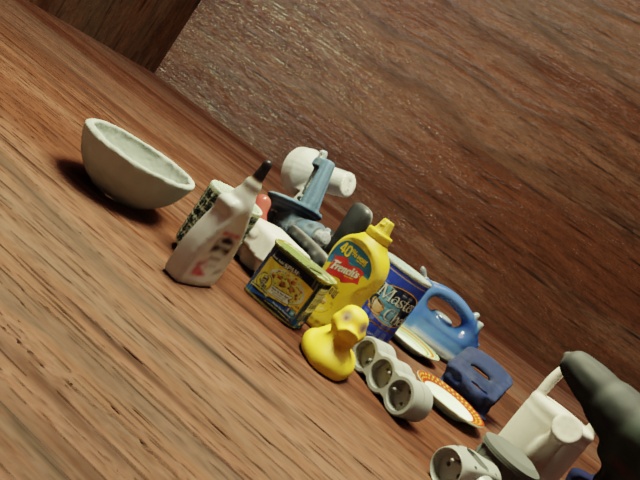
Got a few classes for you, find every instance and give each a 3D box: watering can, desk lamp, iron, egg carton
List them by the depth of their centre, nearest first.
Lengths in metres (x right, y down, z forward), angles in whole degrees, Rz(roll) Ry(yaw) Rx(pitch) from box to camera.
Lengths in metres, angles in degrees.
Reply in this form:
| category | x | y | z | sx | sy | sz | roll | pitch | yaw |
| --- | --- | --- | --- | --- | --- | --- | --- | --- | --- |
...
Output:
| category | x | y | z | sx | sy | sz | roll | pitch | yaw |
| --- | --- | --- | --- | --- | --- | --- | --- | --- | --- |
| watering can | 0.338 | 0.264 | 0.813 | 0.101 | 0.194 | 0.173 | 35 | 8 | -3 |
| egg carton | -0.085 | 0.018 | 0.925 | 0.108 | 0.069 | 0.149 | 27 | 11 | -48 |
| iron | 0.273 | 0.176 | 1.263 | 0.259 | 0.141 | 0.118 | 34 | 8 | -10 |
| desk lamp | -0.023 | -0.093 | 1.330 | 0.202 | 0.213 | 0.118 | 42 | 10 | 39 |

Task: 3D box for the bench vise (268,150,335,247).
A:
| category | x | y | z | sx | sy | sz | roll | pitch | yaw |
| --- | --- | --- | --- | --- | --- | --- | --- | --- | --- |
| bench vise | -0.018 | -0.063 | 1.145 | 0.206 | 0.219 | 0.122 | 40 | 9 | 32 |

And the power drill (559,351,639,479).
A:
| category | x | y | z | sx | sy | sz | roll | pitch | yaw |
| --- | --- | --- | --- | --- | --- | --- | --- | --- | --- |
| power drill | 0.289 | 0.259 | 0.579 | 0.228 | 0.208 | 0.076 | 40 | 9 | 32 |

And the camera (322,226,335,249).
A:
| category | x | y | z | sx | sy | sz | roll | pitch | yaw |
| --- | --- | --- | --- | --- | --- | --- | --- | --- | --- |
| camera | 0.052 | 0.023 | 1.383 | 0.136 | 0.100 | 0.144 | 41 | 9 | 37 |

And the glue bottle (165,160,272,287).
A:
| category | x | y | z | sx | sy | sz | roll | pitch | yaw |
| --- | --- | --- | --- | --- | --- | --- | --- | --- | --- |
| glue bottle | -0.109 | -0.023 | 0.677 | 0.037 | 0.173 | 0.078 | 39 | 8 | 22 |

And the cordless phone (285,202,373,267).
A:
| category | x | y | z | sx | sy | sz | roll | pitch | yaw |
| --- | --- | --- | --- | --- | --- | --- | --- | --- | --- |
| cordless phone | 0.009 | 0.004 | 0.989 | 0.094 | 0.185 | 0.147 | 27 | 11 | -48 |

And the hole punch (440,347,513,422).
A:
| category | x | y | z | sx | sy | sz | roll | pitch | yaw |
| --- | --- | --- | --- | --- | --- | --- | --- | --- | --- |
| hole punch | 0.277 | 0.251 | 1.017 | 0.108 | 0.091 | 0.101 | 39 | 8 | 25 |

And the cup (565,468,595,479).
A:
| category | x | y | z | sx | sy | sz | roll | pitch | yaw |
| --- | --- | --- | --- | --- | --- | --- | --- | --- | --- |
| cup | 0.330 | 0.341 | 0.688 | 0.117 | 0.095 | 0.092 | 37 | 8 | 6 |

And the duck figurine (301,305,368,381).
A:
| category | x | y | z | sx | sy | sz | roll | pitch | yaw |
| --- | --- | --- | --- | --- | --- | --- | --- | --- | --- |
| duck figurine | 0.028 | 0.121 | 0.731 | 0.077 | 0.086 | 0.104 | 35 | 8 | -4 |

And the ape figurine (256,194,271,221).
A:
| category | x | y | z | sx | sy | sz | roll | pitch | yaw |
| --- | --- | --- | --- | --- | --- | --- | --- | --- | --- |
| ape figurine | -0.120 | -0.042 | 1.048 | 0.077 | 0.092 | 0.076 | 37 | 8 | 7 |

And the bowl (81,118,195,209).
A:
| category | x | y | z | sx | sy | sz | roll | pitch | yaw |
| --- | --- | --- | --- | --- | --- | --- | --- | --- | --- |
| bowl | -0.263 | -0.092 | 0.793 | 0.167 | 0.074 | 0.167 | 35 | 8 | -5 |
